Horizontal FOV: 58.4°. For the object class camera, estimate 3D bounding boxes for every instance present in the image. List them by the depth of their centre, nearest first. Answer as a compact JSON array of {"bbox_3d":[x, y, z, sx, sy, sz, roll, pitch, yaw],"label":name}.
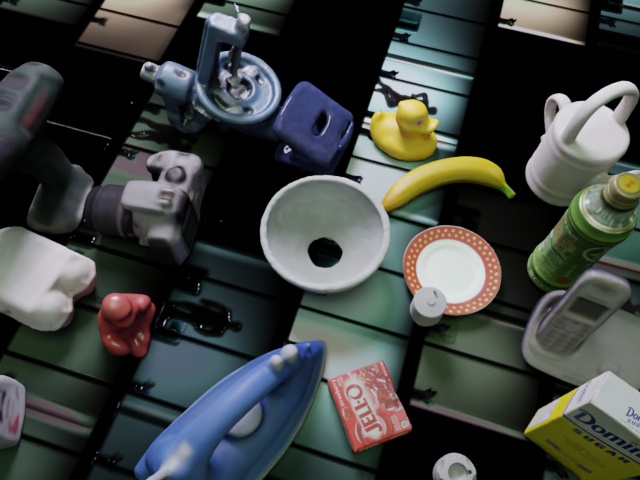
[{"bbox_3d":[-0.233,-0.054,0.761,0.136,0.101,0.143,7,63,3],"label":"camera"}]

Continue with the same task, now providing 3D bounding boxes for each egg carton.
[{"bbox_3d":[-0.365,0.049,0.725,0.150,0.069,0.107,22,65,10],"label":"egg carton"}]

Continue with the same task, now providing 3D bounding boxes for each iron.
[{"bbox_3d":[-0.083,0.183,0.621,0.118,0.141,0.259,39,69,17],"label":"iron"}]

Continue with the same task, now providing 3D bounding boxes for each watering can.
[{"bbox_3d":[0.358,-0.129,0.756,0.101,0.194,0.172,-40,70,-18],"label":"watering can"}]

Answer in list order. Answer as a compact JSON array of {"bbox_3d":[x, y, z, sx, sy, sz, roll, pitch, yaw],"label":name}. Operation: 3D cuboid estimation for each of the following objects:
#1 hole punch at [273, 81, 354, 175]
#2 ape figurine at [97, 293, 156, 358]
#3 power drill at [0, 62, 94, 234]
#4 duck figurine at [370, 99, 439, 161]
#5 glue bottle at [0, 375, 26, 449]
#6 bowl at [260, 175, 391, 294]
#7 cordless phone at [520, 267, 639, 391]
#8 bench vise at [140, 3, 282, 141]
[{"bbox_3d":[-0.006,-0.160,0.823,0.101,0.091,0.109,21,65,10],"label":"hole punch"},{"bbox_3d":[-0.238,0.094,0.691,0.076,0.092,0.078,39,69,17],"label":"ape figurine"},{"bbox_3d":[-0.366,-0.096,0.720,0.075,0.208,0.229,5,63,2],"label":"power drill"},{"bbox_3d":[0.125,-0.170,0.834,0.104,0.086,0.077,23,65,11],"label":"duck figurine"},{"bbox_3d":[-0.367,0.171,0.605,0.037,0.173,0.078,-9,64,-5],"label":"glue bottle"},{"bbox_3d":[0.007,0.003,0.751,0.167,0.075,0.167,0,63,-1],"label":"bowl"},{"bbox_3d":[0.322,0.101,0.645,0.147,0.185,0.094,18,64,8],"label":"cordless phone"},{"bbox_3d":[-0.149,-0.218,0.778,0.207,0.220,0.121,-3,63,-2],"label":"bench vise"}]
